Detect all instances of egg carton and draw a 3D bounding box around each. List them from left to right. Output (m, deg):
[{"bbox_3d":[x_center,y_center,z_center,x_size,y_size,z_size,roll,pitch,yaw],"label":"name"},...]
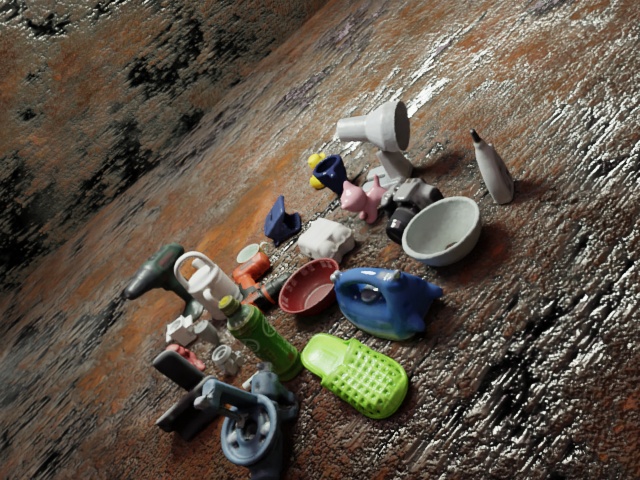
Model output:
[{"bbox_3d":[0.013,0.005,1.393,0.107,0.070,0.149,-48,31,-15],"label":"egg carton"}]

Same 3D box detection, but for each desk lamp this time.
[{"bbox_3d":[0.149,-0.229,1.420,0.202,0.214,0.118,-13,38,37],"label":"desk lamp"}]

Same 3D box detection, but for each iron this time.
[{"bbox_3d":[0.096,0.100,1.096,0.257,0.142,0.119,-1,47,47],"label":"iron"}]

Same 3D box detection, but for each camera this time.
[{"bbox_3d":[0.186,-0.064,1.265,0.142,0.101,0.137,5,51,51],"label":"camera"}]

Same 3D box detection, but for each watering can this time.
[{"bbox_3d":[-0.294,0.106,1.466,0.101,0.194,0.172,-48,31,-17],"label":"watering can"}]

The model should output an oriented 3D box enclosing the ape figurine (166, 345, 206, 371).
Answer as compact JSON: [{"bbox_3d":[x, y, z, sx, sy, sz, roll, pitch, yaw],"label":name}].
[{"bbox_3d":[-0.328,0.284,1.361,0.076,0.092,0.077,-30,31,15],"label":"ape figurine"}]

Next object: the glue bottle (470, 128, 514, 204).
[{"bbox_3d":[0.340,-0.156,1.148,0.037,0.173,0.078,-15,37,35],"label":"glue bottle"}]

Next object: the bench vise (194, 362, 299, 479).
[{"bbox_3d":[-0.137,0.295,1.005,0.121,0.220,0.207,-33,30,10],"label":"bench vise"}]

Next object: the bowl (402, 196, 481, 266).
[{"bbox_3d":[0.252,-0.004,1.137,0.167,0.075,0.167,-28,31,19],"label":"bowl"}]

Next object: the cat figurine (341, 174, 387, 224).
[{"bbox_3d":[0.106,-0.105,1.394,0.128,0.118,0.067,-42,30,-6],"label":"cat figurine"}]

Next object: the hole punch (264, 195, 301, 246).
[{"bbox_3d":[-0.117,-0.056,1.599,0.101,0.091,0.108,-31,30,13],"label":"hole punch"}]

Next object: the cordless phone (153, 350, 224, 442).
[{"bbox_3d":[-0.301,0.315,1.193,0.148,0.185,0.094,-43,30,-7],"label":"cordless phone"}]

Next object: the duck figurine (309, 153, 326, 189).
[{"bbox_3d":[-0.004,-0.212,1.695,0.077,0.086,0.105,0,47,48],"label":"duck figurine"}]

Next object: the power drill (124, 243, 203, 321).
[{"bbox_3d":[-0.402,0.126,1.543,0.075,0.209,0.229,-20,35,30],"label":"power drill"}]

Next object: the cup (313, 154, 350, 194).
[{"bbox_3d":[0.044,-0.170,1.575,0.091,0.095,0.117,-36,30,5],"label":"cup"}]
